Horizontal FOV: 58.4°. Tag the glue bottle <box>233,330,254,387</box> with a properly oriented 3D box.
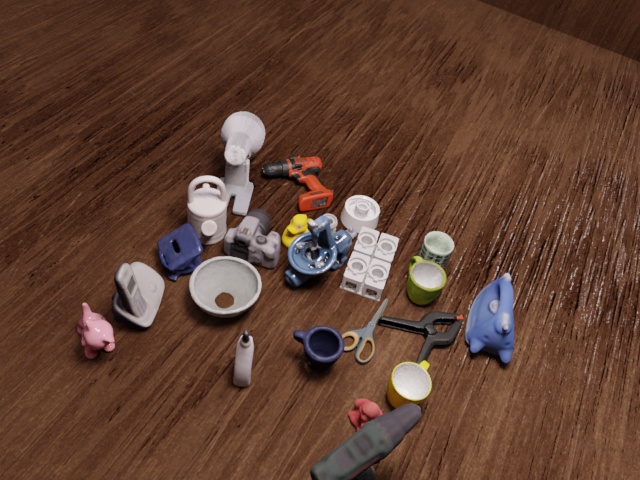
[{"bbox_3d":[-0.159,0.238,1.203,0.037,0.173,0.078,6,49,-6],"label":"glue bottle"}]

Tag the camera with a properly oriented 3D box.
[{"bbox_3d":[-0.161,-0.017,1.473,0.143,0.101,0.137,18,48,4],"label":"camera"}]

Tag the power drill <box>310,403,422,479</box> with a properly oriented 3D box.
[{"bbox_3d":[0.079,0.410,1.079,0.230,0.208,0.075,-25,58,-29],"label":"power drill"}]

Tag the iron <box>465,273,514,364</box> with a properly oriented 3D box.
[{"bbox_3d":[0.440,0.165,1.410,0.118,0.141,0.258,17,48,4],"label":"iron"}]

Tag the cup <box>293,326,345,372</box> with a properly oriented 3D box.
[{"bbox_3d":[-0.010,0.248,1.277,0.117,0.095,0.092,20,49,7],"label":"cup"}]

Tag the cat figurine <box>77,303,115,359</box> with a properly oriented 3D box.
[{"bbox_3d":[-0.478,0.190,1.216,0.067,0.118,0.127,-20,56,-26],"label":"cat figurine"}]

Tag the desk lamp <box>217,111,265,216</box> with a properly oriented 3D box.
[{"bbox_3d":[-0.221,-0.212,1.554,0.118,0.213,0.203,9,48,-4],"label":"desk lamp"}]

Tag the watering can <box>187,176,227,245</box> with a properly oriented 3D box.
[{"bbox_3d":[-0.281,-0.080,1.440,0.101,0.194,0.172,-21,56,-26],"label":"watering can"}]

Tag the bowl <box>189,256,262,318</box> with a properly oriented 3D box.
[{"bbox_3d":[-0.223,0.123,1.355,0.167,0.075,0.167,6,49,-6],"label":"bowl"}]

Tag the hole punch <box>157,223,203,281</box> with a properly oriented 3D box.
[{"bbox_3d":[-0.343,0.028,1.403,0.101,0.091,0.108,-18,55,-24],"label":"hole punch"}]

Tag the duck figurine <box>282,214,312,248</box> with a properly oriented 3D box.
[{"bbox_3d":[-0.053,-0.034,1.519,0.077,0.086,0.105,39,53,22],"label":"duck figurine"}]

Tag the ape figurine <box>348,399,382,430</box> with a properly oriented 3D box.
[{"bbox_3d":[0.100,0.366,1.199,0.076,0.092,0.078,15,48,2],"label":"ape figurine"}]

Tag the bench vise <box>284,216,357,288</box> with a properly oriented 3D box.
[{"bbox_3d":[0.003,-0.001,1.412,0.121,0.220,0.208,30,50,15],"label":"bench vise"}]

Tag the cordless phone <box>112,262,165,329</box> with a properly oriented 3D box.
[{"bbox_3d":[-0.407,0.095,1.268,0.094,0.185,0.147,8,48,-4],"label":"cordless phone"}]
